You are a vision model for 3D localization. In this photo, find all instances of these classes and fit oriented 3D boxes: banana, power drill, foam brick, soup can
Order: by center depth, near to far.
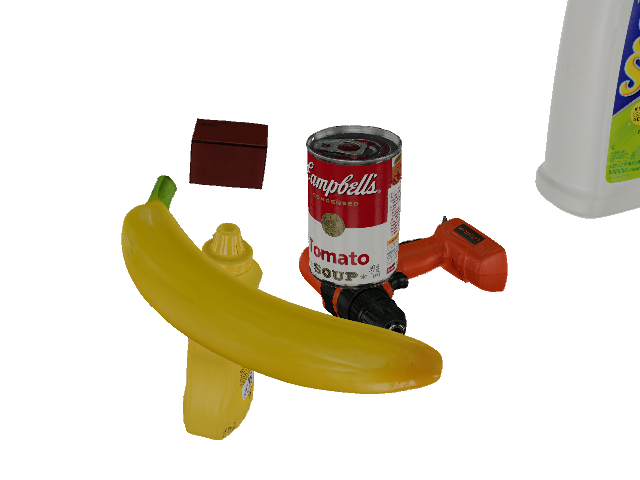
[{"bbox_3d":[-0.036,0.028,0.523,0.198,0.069,0.037,33,-26,27],"label":"banana"},{"bbox_3d":[0.024,-0.024,0.775,0.068,0.102,0.068,0,27,0],"label":"soup can"},{"bbox_3d":[0.092,0.037,1.080,0.187,0.057,0.185,-12,28,-22],"label":"power drill"},{"bbox_3d":[-0.094,-0.090,1.107,0.078,0.051,0.053,5,31,-2],"label":"foam brick"}]

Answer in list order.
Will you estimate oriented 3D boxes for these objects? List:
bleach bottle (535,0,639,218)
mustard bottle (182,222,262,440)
[{"bbox_3d":[0.191,-0.143,0.656,0.102,0.251,0.068,-15,32,-19],"label":"bleach bottle"},{"bbox_3d":[-0.081,0.069,0.894,0.058,0.192,0.096,13,35,8],"label":"mustard bottle"}]
